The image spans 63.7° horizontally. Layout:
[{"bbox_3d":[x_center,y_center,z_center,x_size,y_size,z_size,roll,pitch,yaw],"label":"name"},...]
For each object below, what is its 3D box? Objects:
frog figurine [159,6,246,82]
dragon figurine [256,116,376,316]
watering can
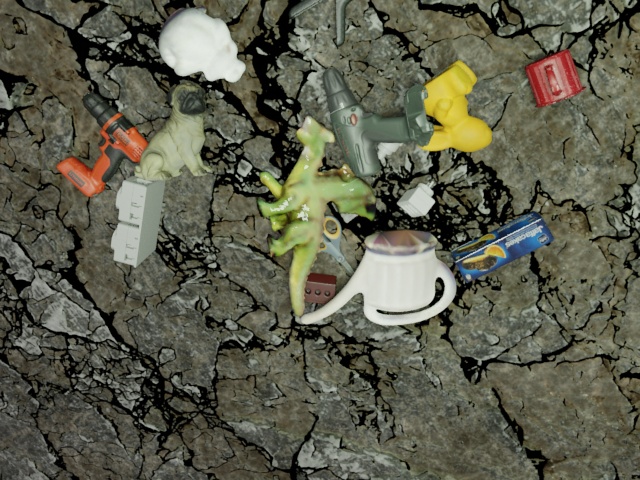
[{"bbox_3d":[-0.230,-0.369,1.010,0.137,0.122,0.159,-41,89,-2],"label":"frog figurine"},{"bbox_3d":[0.003,-0.055,1.093,0.243,0.123,0.406,-15,102,2],"label":"dragon figurine"},{"bbox_3d":[0.130,0.087,1.115,0.348,0.105,0.221,-4,109,-7],"label":"watering can"}]
